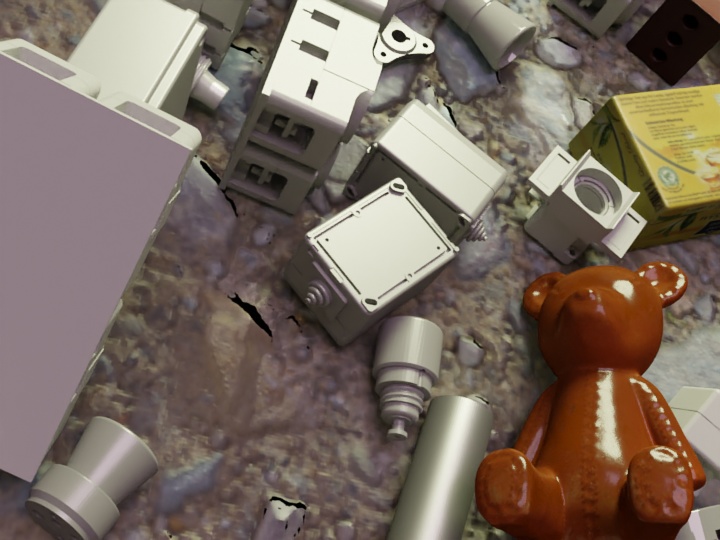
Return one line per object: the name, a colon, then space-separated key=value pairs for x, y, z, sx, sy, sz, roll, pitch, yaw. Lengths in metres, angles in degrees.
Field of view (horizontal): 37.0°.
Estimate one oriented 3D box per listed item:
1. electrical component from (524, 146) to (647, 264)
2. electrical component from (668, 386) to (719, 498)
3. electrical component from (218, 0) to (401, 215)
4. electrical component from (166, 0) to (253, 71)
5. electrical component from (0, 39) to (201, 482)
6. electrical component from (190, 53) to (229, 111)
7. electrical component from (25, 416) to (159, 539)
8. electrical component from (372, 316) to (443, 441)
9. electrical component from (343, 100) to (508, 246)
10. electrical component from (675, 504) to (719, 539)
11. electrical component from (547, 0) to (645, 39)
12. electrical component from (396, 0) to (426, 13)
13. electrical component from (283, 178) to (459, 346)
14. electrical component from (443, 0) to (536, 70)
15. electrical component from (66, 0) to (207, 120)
electrical component: x=0.149 y=-0.040 z=0.737 sx=0.081 sy=0.063 sz=0.042 roll=41 pitch=58 yaw=3
electrical component: x=0.210 y=0.118 z=0.683 sx=0.047 sy=0.065 sz=0.076 roll=41 pitch=85 yaw=2
electrical component: x=-0.023 y=-0.140 z=0.695 sx=0.060 sy=0.105 sz=0.186 roll=23 pitch=58 yaw=-10
electrical component: x=-0.099 y=-0.183 z=0.696 sx=0.056 sy=0.089 sz=0.050 roll=26 pitch=57 yaw=-7
electrical component: x=-0.166 y=-0.006 z=0.530 sx=0.105 sy=0.186 sz=0.060 roll=27 pitch=14 yaw=-7
electrical component: x=-0.114 y=-0.127 z=0.689 sx=0.062 sy=0.048 sz=0.048 roll=34 pitch=56 yaw=-11
electrical component: x=-0.138 y=0.110 z=0.552 sx=0.045 sy=0.045 sz=0.055 roll=37 pitch=57 yaw=0
electrical component: x=0.027 y=0.064 z=0.646 sx=0.040 sy=0.040 sz=0.078 roll=17 pitch=59 yaw=-13
electrical component: x=0.050 y=-0.056 z=0.706 sx=0.096 sy=0.061 sz=0.061 roll=39 pitch=56 yaw=1
electrical component: x=0.200 y=0.172 z=0.652 sx=0.055 sy=0.055 sz=0.047 roll=-6 pitch=70 yaw=-25
electrical component: x=0.239 y=-0.281 z=0.877 sx=0.060 sy=0.105 sz=0.186 roll=37 pitch=56 yaw=0
electrical component: x=0.057 y=-0.267 z=0.821 sx=0.150 sy=0.061 sz=0.089 roll=-31 pitch=78 yaw=-32
electrical component: x=0.000 y=0.000 z=0.657 sx=0.096 sy=0.061 sz=0.061 roll=-34 pitch=80 yaw=-32
electrical component: x=0.094 y=-0.188 z=0.808 sx=0.044 sy=0.044 sz=0.065 roll=-35 pitch=76 yaw=-33
electrical component: x=-0.141 y=-0.088 z=0.618 sx=0.056 sy=0.108 sz=0.108 roll=25 pitch=57 yaw=-5
